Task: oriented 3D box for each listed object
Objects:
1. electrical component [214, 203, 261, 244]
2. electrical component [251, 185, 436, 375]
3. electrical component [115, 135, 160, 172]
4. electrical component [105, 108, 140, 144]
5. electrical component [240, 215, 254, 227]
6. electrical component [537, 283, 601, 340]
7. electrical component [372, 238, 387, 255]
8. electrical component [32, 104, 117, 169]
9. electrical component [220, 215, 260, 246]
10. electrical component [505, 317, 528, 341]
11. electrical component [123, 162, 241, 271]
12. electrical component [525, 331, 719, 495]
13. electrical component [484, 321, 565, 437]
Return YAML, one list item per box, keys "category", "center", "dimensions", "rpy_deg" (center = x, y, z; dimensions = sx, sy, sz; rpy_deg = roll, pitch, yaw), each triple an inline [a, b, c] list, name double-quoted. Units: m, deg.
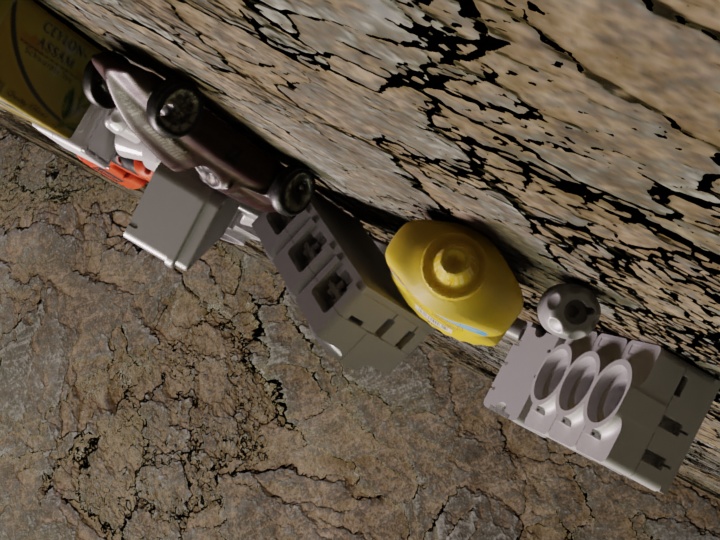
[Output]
- category: "electrical component"
  center: [-0.124, -0.061, 0.980]
  dimensions: [0.083, 0.075, 0.047]
  rpy_deg: [28, 176, 4]
- category: "electrical component"
  center: [-0.019, 0.007, 0.855]
  dimensions: [0.089, 0.061, 0.150]
  rpy_deg: [32, -163, -43]
- category: "electrical component"
  center: [-0.185, -0.113, 0.966]
  dimensions: [0.055, 0.045, 0.045]
  rpy_deg: [26, 175, 23]
- category: "electrical component"
  center: [-0.182, -0.122, 0.909]
  dimensions: [0.061, 0.035, 0.035]
  rpy_deg: [28, 177, -27]
- category: "electrical component"
  center: [-0.081, -0.052, 1.030]
  dimensions: [0.055, 0.045, 0.045]
  rpy_deg: [28, 176, -6]
- category: "electrical component"
  center: [0.129, 0.025, 0.681]
  dimensions: [0.035, 0.035, 0.061]
  rpy_deg: [28, 178, -4]
- category: "electrical component"
  center: [0.000, 0.000, 1.039]
  dimensions: [0.095, 0.059, 0.054]
  rpy_deg: [24, 174, 45]
- category: "electrical component"
  center: [-0.248, -0.137, 0.954]
  dimensions: [0.061, 0.061, 0.096]
  rpy_deg: [27, 176, 5]
- category: "electrical component"
  center: [-0.134, -0.061, 1.106]
  dimensions: [0.089, 0.055, 0.050]
  rpy_deg: [14, 169, 46]
- category: "electrical component"
  center: [0.110, 0.039, 0.909]
  dimensions: [0.062, 0.043, 0.043]
  rpy_deg: [26, 175, 19]
- category: "electrical component"
  center: [-0.137, -0.056, 0.886]
  dimensions: [0.057, 0.078, 0.113]
  rpy_deg: [31, -158, -1]
- category: "electrical component"
  center: [0.188, 0.099, 0.809]
  dimensions: [0.062, 0.089, 0.150]
  rpy_deg: [29, 176, -12]
- category: "electrical component"
  center: [0.167, 0.103, 1.002]
  dimensions: [0.056, 0.089, 0.050]
  rpy_deg: [31, 175, -34]
